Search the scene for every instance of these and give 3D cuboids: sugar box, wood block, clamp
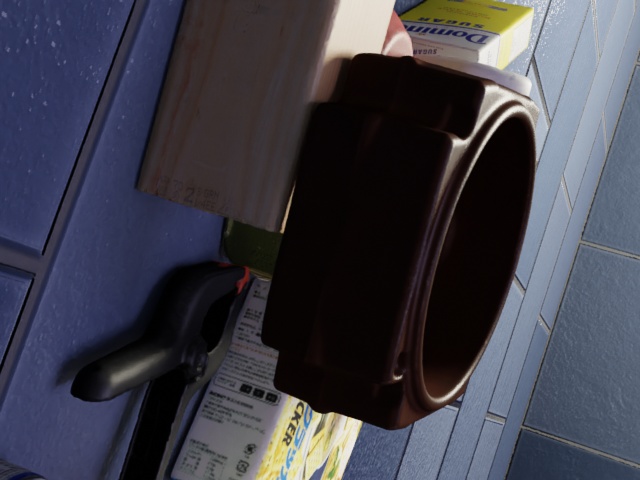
[{"bbox_3d":[0.118,-0.175,0.931,0.176,0.093,0.048,-41,142,-58],"label":"sugar box"},{"bbox_3d":[-0.020,-0.113,0.602,0.090,0.090,0.206,6,100,-70],"label":"wood block"},{"bbox_3d":[-0.089,0.082,0.649,0.171,0.039,0.120,-50,151,-49],"label":"clamp"}]

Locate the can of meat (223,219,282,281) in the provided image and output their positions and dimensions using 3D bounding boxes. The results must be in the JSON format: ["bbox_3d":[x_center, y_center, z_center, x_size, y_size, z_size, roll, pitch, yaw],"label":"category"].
[{"bbox_3d":[-0.005,0.001,0.724,0.083,0.102,0.057,-15,121,-65],"label":"can of meat"}]

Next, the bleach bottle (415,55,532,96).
[{"bbox_3d":[0.075,-0.004,0.774,0.103,0.068,0.251,28,-75,65],"label":"bleach bottle"}]

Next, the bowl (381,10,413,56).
[{"bbox_3d":[0.027,-0.114,0.786,0.162,0.055,0.162,17,90,-71],"label":"bowl"}]

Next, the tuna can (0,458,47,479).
[{"bbox_3d":[-0.162,0.148,0.510,0.086,0.034,0.086,17,90,-71],"label":"tuna can"}]
